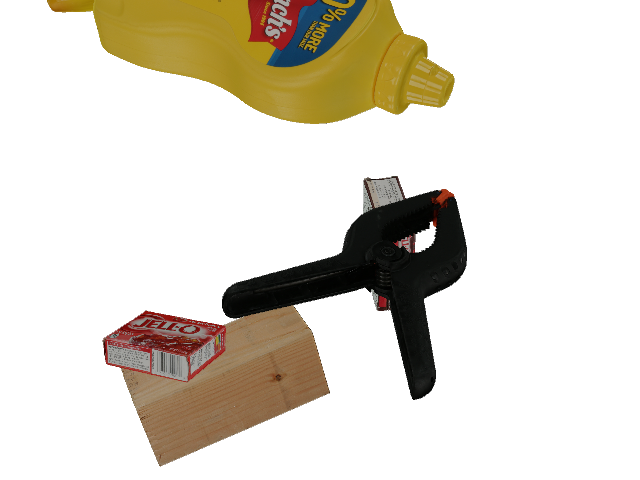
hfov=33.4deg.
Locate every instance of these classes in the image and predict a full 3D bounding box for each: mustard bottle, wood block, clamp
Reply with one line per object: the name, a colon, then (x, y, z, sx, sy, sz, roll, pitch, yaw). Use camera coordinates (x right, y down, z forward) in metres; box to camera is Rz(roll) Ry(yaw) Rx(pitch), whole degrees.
mustard bottle: (-0.019, -0.112, 0.573, 0.192, 0.096, 0.058, 24, -32, 16)
wood block: (-0.107, 0.158, 1.199, 0.206, 0.091, 0.090, -21, 29, -11)
clamp: (0.054, 0.028, 0.781, 0.165, 0.036, 0.209, 28, 44, 28)

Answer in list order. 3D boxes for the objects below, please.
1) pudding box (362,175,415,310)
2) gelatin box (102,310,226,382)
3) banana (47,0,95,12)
pudding box: (0.064, 0.001, 1.017, 0.039, 0.090, 0.113, -3, 28, -6)
gelatin box: (-0.142, 0.095, 0.976, 0.089, 0.030, 0.073, 9, 20, 21)
banana: (-0.130, -0.208, 0.893, 0.198, 0.069, 0.037, 11, -41, 16)
